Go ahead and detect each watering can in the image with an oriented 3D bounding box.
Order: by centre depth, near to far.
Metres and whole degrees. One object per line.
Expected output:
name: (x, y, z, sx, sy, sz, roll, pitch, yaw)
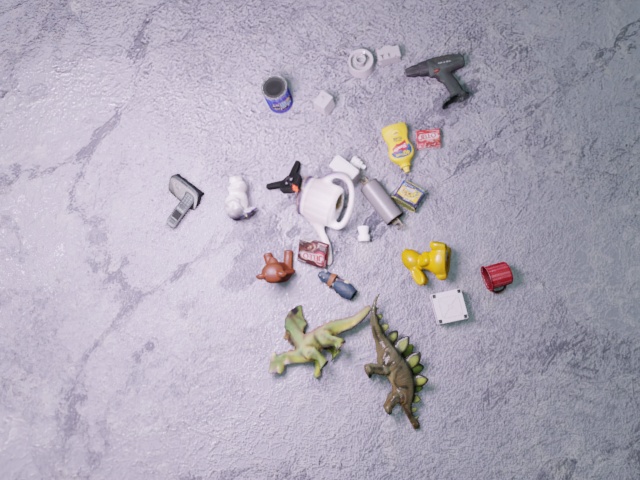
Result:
watering can: (0.006, -0.096, 1.909, 0.226, 0.344, 0.104, 23, 14, 24)

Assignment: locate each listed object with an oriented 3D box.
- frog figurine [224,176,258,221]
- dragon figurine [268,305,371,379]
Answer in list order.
frog figurine: (-0.316, -0.158, 1.949, 0.121, 0.159, 0.139, -27, 7, 30)
dragon figurine: (-0.027, 0.332, 1.840, 0.245, 0.412, 0.120, 38, -6, 20)
